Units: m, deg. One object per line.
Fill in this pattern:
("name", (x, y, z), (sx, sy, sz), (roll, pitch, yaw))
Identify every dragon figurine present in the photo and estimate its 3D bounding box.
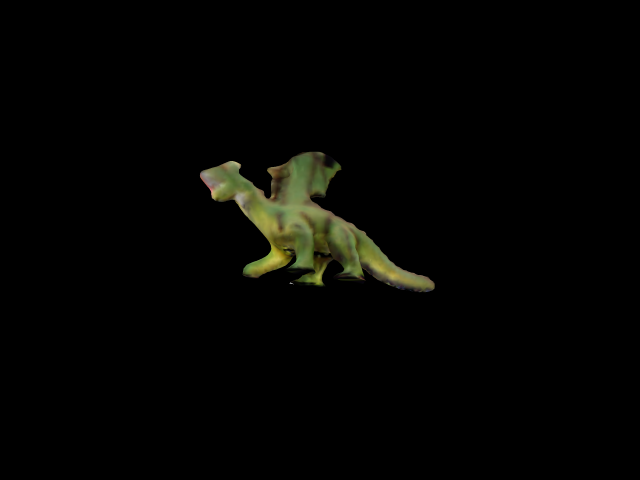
("dragon figurine", (0.003, -0.043, 0.850), (0.409, 0.247, 0.120), (9, -23, -22))
